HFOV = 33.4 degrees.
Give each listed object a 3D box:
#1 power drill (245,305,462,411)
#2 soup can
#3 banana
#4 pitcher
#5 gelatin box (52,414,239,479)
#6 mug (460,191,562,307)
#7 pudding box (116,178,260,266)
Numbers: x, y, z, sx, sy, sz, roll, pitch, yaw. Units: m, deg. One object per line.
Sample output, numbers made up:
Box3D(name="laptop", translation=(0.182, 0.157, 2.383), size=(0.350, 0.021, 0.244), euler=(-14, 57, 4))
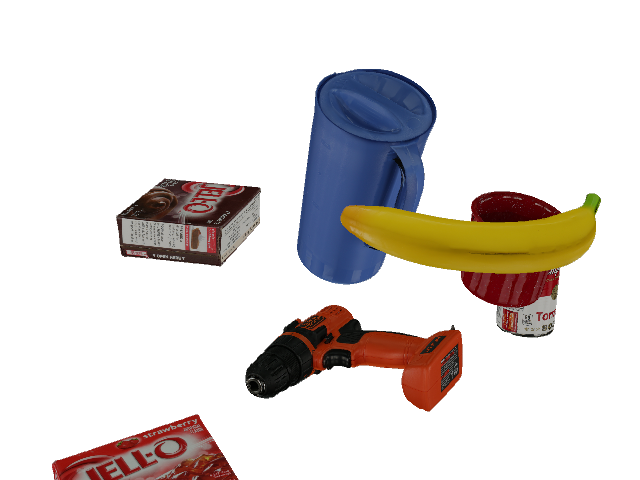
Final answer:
Box3D(name="power drill", translation=(0.038, 0.123, 1.090), size=(0.188, 0.057, 0.184), euler=(8, 23, 28))
Box3D(name="soup can", translation=(0.239, 0.053, 1.228), size=(0.068, 0.102, 0.068), euler=(1, 17, -1))
Box3D(name="banana", translation=(0.115, -0.003, 0.767), size=(0.197, 0.037, 0.069), euler=(-1, 28, -8))
Box3D(name="pitcher", translation=(0.046, -0.059, 1.216), size=(0.145, 0.243, 0.149), euler=(19, 43, 7))
Box3D(name="gelatin box", translation=(-0.095, 0.137, 0.585), size=(0.089, 0.030, 0.073), euler=(-15, 28, -20))
Box3D(name="mug", translation=(0.177, 0.004, 1.033), size=(0.093, 0.081, 0.117), euler=(-6, 35, -24))
Box3D(name="pudding box", translation=(-0.107, -0.017, 0.891), size=(0.090, 0.039, 0.113), euler=(5, 22, 12))
